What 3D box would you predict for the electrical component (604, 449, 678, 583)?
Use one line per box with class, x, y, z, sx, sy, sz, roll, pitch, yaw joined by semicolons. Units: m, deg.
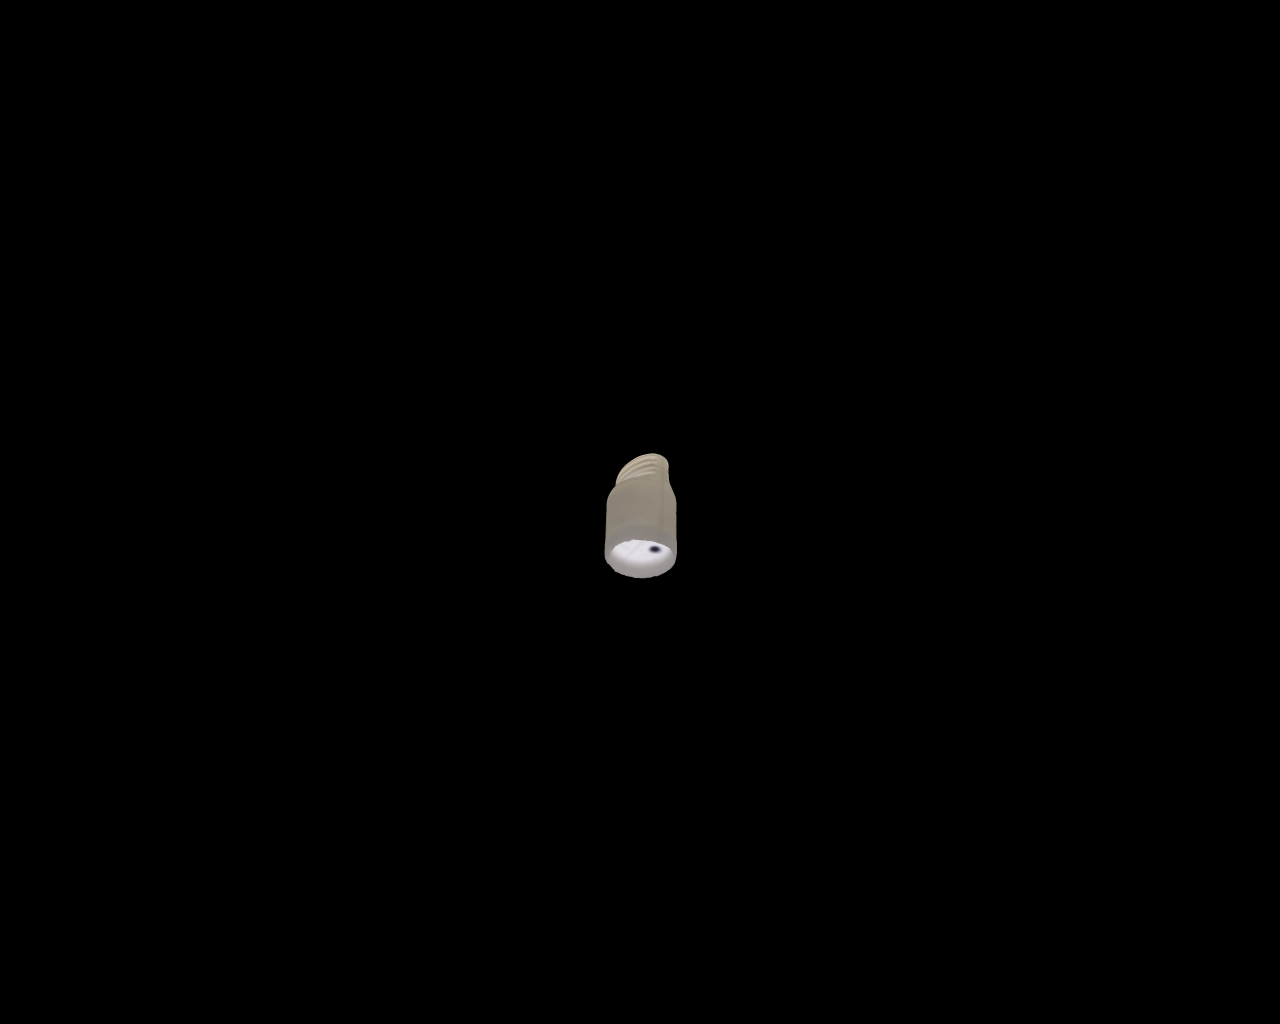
electrical component;0.001;-0.003;0.650;0.043;0.081;0.043;0;-39;0
